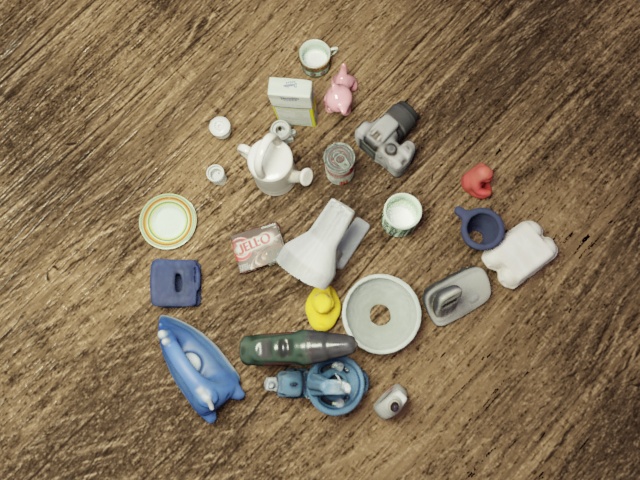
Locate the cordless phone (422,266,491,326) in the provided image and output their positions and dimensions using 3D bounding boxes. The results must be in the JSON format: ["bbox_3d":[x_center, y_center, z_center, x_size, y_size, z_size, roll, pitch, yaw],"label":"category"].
[{"bbox_3d":[0.288,0.108,1.173,0.147,0.185,0.094,-31,79,-4],"label":"cordless phone"}]

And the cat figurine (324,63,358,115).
[{"bbox_3d":[0.046,-0.338,1.302,0.067,0.118,0.128,10,80,5],"label":"cat figurine"}]

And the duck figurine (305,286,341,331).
[{"bbox_3d":[0.005,0.143,1.228,0.077,0.086,0.104,5,79,3],"label":"duck figurine"}]

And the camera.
[{"bbox_3d":[0.168,-0.239,1.287,0.143,0.101,0.137,42,84,9],"label":"camera"}]

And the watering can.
[{"bbox_3d":[-0.098,-0.168,1.236,0.172,0.194,0.101,4,79,3],"label":"watering can"}]

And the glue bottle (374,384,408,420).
[{"bbox_3d":[0.145,0.327,1.143,0.037,0.173,0.078,43,84,9],"label":"glue bottle"}]

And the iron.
[{"bbox_3d":[-0.275,0.255,1.189,0.119,0.141,0.258,-40,80,-5],"label":"iron"}]

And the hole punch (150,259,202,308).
[{"bbox_3d":[-0.312,0.093,1.247,0.101,0.091,0.109,-4,79,2],"label":"hole punch"}]

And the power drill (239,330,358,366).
[{"bbox_3d":[-0.039,0.216,1.154,0.229,0.208,0.075,-5,79,2],"label":"power drill"}]

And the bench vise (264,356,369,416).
[{"bbox_3d":[-0.004,0.298,1.131,0.207,0.220,0.121,-18,79,-1],"label":"bench vise"}]

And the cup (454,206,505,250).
[{"bbox_3d":[0.333,-0.024,1.243,0.117,0.095,0.092,40,83,9],"label":"cup"}]

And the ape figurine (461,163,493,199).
[{"bbox_3d":[0.355,-0.136,1.265,0.076,0.092,0.078,13,80,5],"label":"ape figurine"}]

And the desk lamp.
[{"bbox_3d":[0.011,0.004,1.189,0.118,0.213,0.203,32,82,8],"label":"desk lamp"}]

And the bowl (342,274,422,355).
[{"bbox_3d":[0.130,0.160,1.226,0.167,0.075,0.167,0,79,2],"label":"bowl"}]

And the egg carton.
[{"bbox_3d":[0.431,0.029,1.242,0.150,0.069,0.107,-37,80,-5],"label":"egg carton"}]
